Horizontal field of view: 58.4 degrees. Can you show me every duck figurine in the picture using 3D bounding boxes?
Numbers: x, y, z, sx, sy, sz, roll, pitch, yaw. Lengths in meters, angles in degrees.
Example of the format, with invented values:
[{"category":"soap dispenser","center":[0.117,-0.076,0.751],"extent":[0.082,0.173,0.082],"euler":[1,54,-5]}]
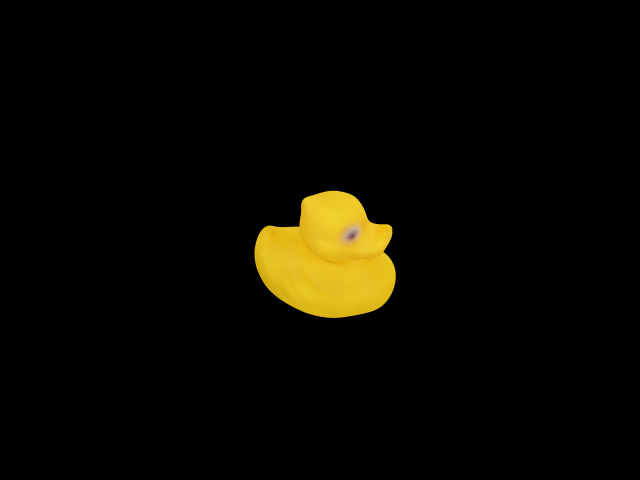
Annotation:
[{"category":"duck figurine","center":[0.004,0.001,0.400],"extent":[0.104,0.086,0.077],"euler":[12,50,10]}]
